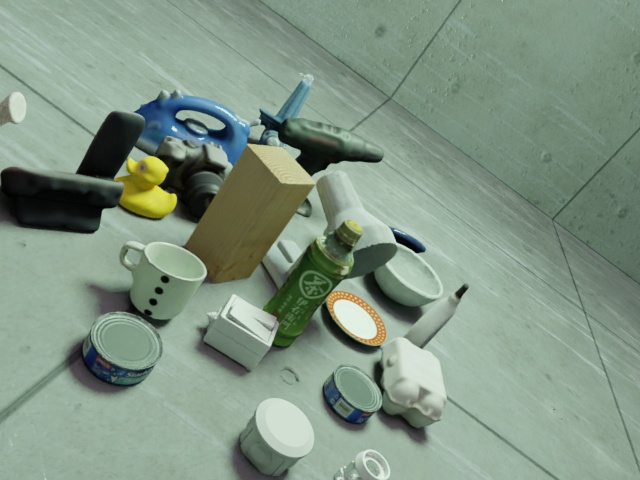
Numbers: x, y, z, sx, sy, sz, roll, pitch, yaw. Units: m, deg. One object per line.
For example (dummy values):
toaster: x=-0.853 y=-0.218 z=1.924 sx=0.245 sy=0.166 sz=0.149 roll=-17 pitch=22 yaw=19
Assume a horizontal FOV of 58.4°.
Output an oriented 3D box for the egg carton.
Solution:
egg carton: x=0.146 y=0.227 z=0.930 sx=0.107 sy=0.069 sz=0.150 roll=30 pitch=26 yaw=-14

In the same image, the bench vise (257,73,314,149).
bench vise: x=-0.073 y=-0.264 z=1.307 sx=0.122 sy=0.219 sz=0.207 roll=22 pitch=29 yaw=-28

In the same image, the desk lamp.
desk lamp: x=0.009 y=0.003 z=0.967 sx=0.118 sy=0.213 sz=0.202 roll=6 pitch=39 yaw=-47

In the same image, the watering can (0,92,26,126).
watering can: x=-0.468 y=-0.201 z=0.731 sx=0.173 sy=0.194 sz=0.100 roll=20 pitch=30 yaw=-32

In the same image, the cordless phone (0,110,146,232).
cordless phone: x=-0.325 y=-0.109 z=0.766 sx=0.148 sy=0.185 sz=0.094 roll=3 pitch=41 yaw=-50

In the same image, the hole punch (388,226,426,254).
hole punch: x=0.177 y=0.005 z=1.320 sx=0.109 sy=0.091 sz=0.101 roll=30 pitch=26 yaw=-15

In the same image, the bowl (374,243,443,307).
bowl: x=0.171 y=0.083 z=1.199 sx=0.168 sy=0.074 sz=0.167 roll=29 pitch=26 yaw=-16

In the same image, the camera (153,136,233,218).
camera: x=-0.215 y=-0.111 z=1.008 sx=0.144 sy=0.100 sz=0.136 roll=20 pitch=30 yaw=-31

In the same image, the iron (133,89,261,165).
iron: x=-0.246 y=-0.219 z=1.104 sx=0.259 sy=0.141 sz=0.118 roll=20 pitch=30 yaw=-32

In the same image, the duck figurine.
duck figurine: x=-0.273 y=-0.091 z=0.918 sx=0.105 sy=0.086 sz=0.077 roll=27 pitch=27 yaw=-19

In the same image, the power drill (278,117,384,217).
power drill: x=-0.005 y=-0.157 z=1.225 sx=0.230 sy=0.208 sz=0.075 roll=23 pitch=29 yaw=-27

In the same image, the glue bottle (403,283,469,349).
glue bottle: x=0.213 y=0.141 z=1.041 sx=0.037 sy=0.173 sz=0.078 roll=47 pitch=27 yaw=20
